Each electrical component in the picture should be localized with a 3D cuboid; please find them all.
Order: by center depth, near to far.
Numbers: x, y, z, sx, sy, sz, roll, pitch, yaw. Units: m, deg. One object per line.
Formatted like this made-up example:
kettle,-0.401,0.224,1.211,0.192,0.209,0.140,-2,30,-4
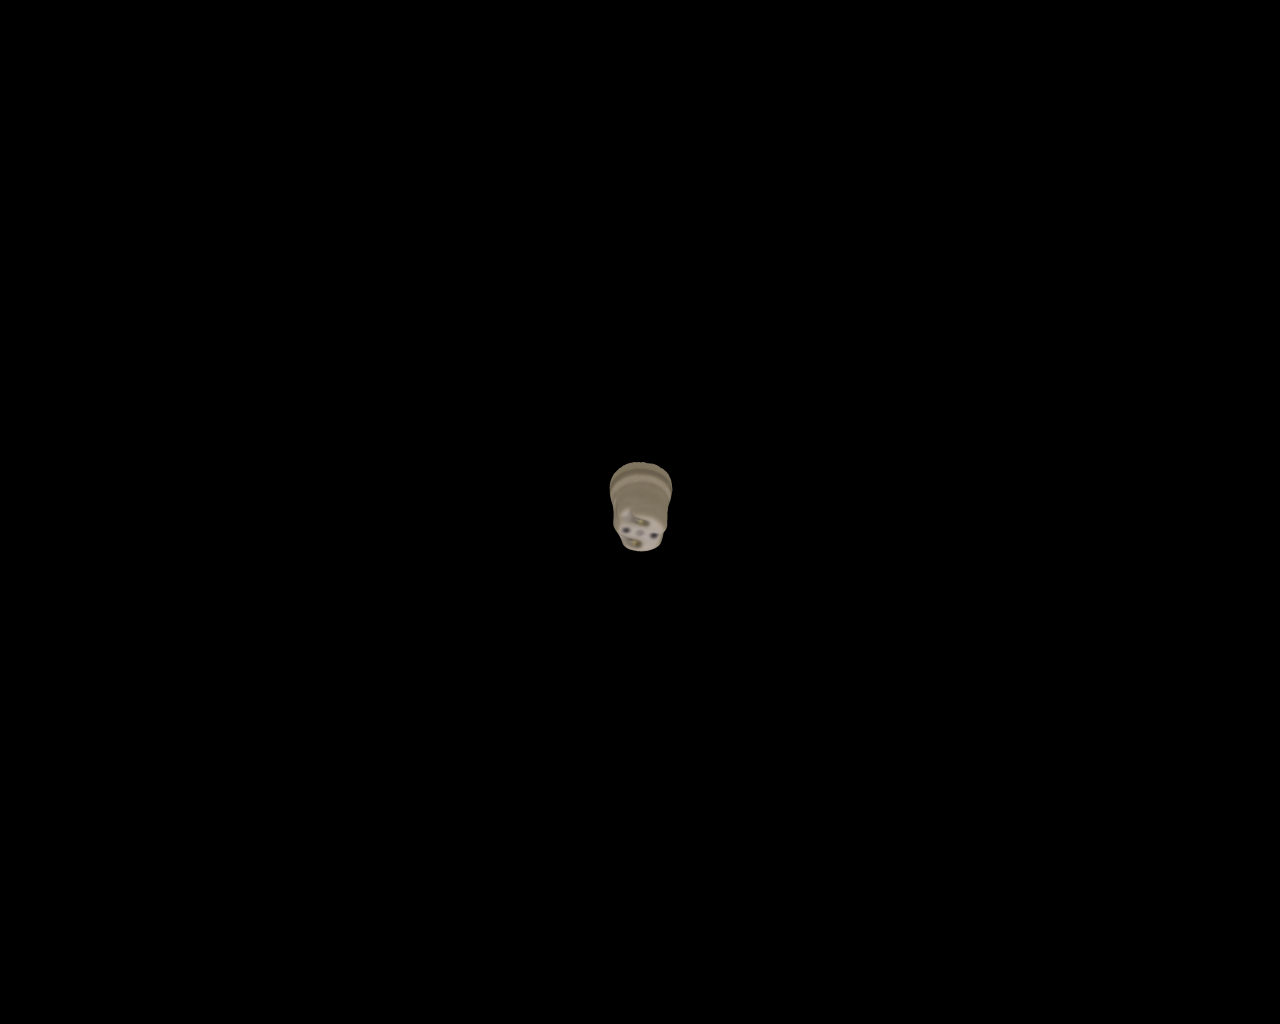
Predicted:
electrical component,0.001,-0.003,0.650,0.040,0.040,0.046,0,44,0
